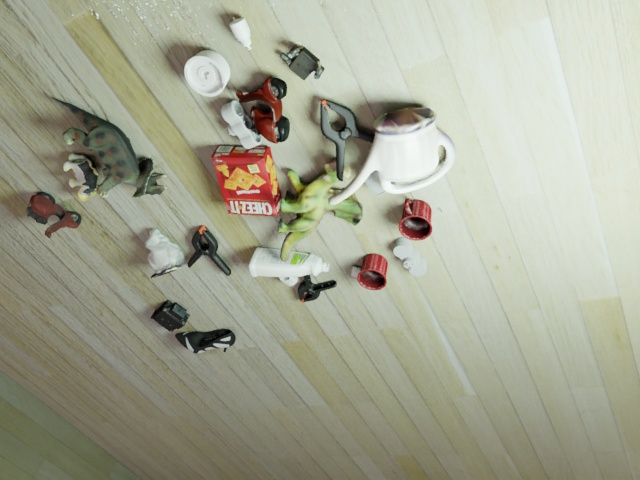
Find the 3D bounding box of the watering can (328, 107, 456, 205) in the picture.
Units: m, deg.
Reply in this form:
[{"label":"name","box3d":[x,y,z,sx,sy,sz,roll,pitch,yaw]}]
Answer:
[{"label":"watering can","box3d":[0.175,-0.206,1.279,0.348,0.106,0.219,-16,124,-6]}]

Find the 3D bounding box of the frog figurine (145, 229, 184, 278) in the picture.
[{"label":"frog figurine","box3d":[-0.550,0.038,1.798,0.136,0.123,0.160,-22,85,41]}]

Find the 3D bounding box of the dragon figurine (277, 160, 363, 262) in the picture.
[{"label":"dragon figurine","box3d":[0.005,-0.076,1.507,0.243,0.125,0.400,6,133,1]}]
